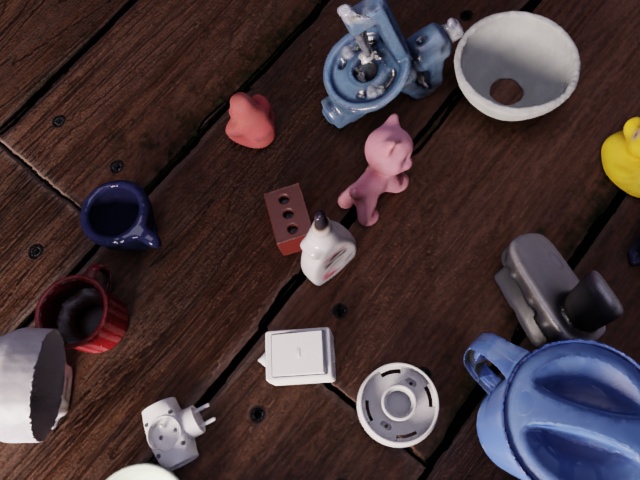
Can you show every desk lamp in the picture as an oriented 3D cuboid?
[{"bbox_3d":[-0.368,0.168,0.650,0.203,0.214,0.118,-2,70,5],"label":"desk lamp"}]

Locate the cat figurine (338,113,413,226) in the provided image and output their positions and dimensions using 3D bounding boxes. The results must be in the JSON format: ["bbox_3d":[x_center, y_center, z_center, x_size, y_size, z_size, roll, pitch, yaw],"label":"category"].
[{"bbox_3d":[0.077,-0.096,0.749,0.067,0.118,0.128,36,78,16],"label":"cat figurine"}]

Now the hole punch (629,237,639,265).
[{"bbox_3d":[0.451,-0.001,0.693,0.101,0.091,0.109,40,79,17],"label":"hole punch"}]

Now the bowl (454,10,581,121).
[{"bbox_3d":[0.267,-0.230,0.800,0.167,0.075,0.167,-2,71,5],"label":"bowl"}]

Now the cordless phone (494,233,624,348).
[{"bbox_3d":[0.275,0.045,0.644,0.094,0.185,0.147,-29,70,-4],"label":"cordless phone"}]

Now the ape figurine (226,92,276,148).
[{"bbox_3d":[-0.101,-0.176,0.809,0.078,0.092,0.076,-31,70,-5],"label":"ape figurine"}]

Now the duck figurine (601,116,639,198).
[{"bbox_3d":[0.419,-0.111,0.737,0.077,0.086,0.104,-23,70,-2],"label":"duck figurine"}]

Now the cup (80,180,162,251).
[{"bbox_3d":[-0.246,-0.015,0.765,0.117,0.095,0.092,32,77,15],"label":"cup"}]

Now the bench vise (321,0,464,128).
[{"bbox_3d":[0.086,-0.259,0.751,0.207,0.220,0.121,-43,72,-9],"label":"bench vise"}]

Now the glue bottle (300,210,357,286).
[{"bbox_3d":[0.006,0.002,0.692,0.037,0.173,0.078,42,80,18],"label":"glue bottle"}]
